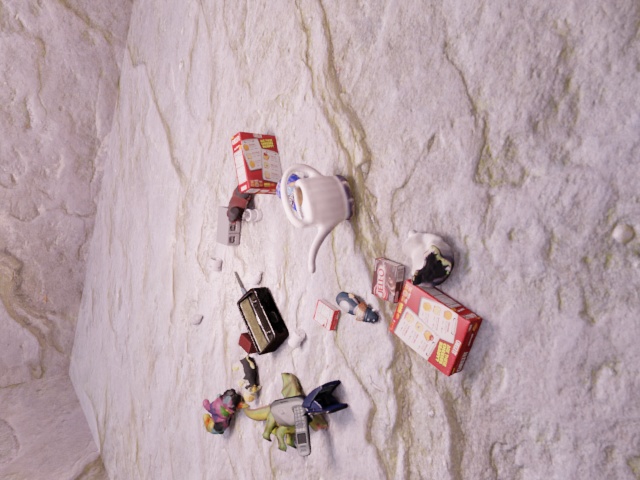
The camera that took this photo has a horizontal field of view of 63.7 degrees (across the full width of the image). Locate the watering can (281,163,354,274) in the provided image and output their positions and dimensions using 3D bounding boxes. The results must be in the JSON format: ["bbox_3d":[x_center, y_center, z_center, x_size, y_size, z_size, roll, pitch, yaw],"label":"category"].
[{"bbox_3d":[0.005,-0.079,1.566,0.102,0.225,0.352,133,123,-61],"label":"watering can"}]

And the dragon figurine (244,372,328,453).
[{"bbox_3d":[-0.130,0.594,1.838,0.412,0.121,0.243,17,86,45],"label":"dragon figurine"}]

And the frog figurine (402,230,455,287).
[{"bbox_3d":[0.282,0.044,1.362,0.162,0.123,0.135,-99,14,-68],"label":"frog figurine"}]
